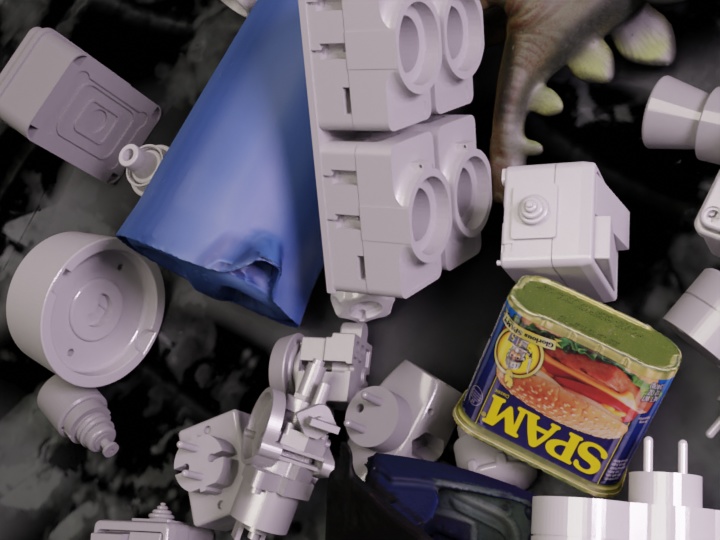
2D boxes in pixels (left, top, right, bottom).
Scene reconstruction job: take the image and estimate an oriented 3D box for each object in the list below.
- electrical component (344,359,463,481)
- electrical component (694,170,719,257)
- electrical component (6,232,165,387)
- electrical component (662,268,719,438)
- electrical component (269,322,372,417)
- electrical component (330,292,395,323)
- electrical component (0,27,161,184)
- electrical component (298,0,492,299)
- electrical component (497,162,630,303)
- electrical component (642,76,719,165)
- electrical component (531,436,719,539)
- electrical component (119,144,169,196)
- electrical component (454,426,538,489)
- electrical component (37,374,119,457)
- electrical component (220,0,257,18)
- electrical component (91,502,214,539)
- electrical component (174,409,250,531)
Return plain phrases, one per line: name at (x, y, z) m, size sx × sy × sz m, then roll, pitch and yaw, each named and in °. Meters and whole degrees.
electrical component at (0.017, 0.093, 0.648) m, size 0.043 × 0.079 × 0.077 m, roll 30°, pitch 88°, yaw 38°
electrical component at (0.258, -0.045, 0.585) m, size 0.109 × 0.056 × 0.108 m, roll 25°, pitch 85°, yaw 31°
electrical component at (-0.200, 0.024, 0.770) m, size 0.060 × 0.108 × 0.108 m, roll 15°, pitch 80°, yaw 36°
electrical component at (0.216, 0.067, 0.570) m, size 0.073 × 0.052 × 0.138 m, roll -50°, pitch 59°, yaw 3°
electrical component at (-0.026, 0.066, 0.700) m, size 0.055 × 0.048 × 0.066 m, roll 1°, pitch 73°, yaw 19°
electrical component at (0.000, 0.000, 0.710) m, size 0.043 × 0.043 × 0.062 m, roll -21°, pitch 55°, yaw 19°
electrical component at (-0.219, -0.125, 0.825) m, size 0.057 × 0.113 × 0.078 m, roll 34°, pitch 90°, yaw 29°
electrical component at (0.026, -0.088, 0.638) m, size 0.060 × 0.105 × 0.186 m, roll 6°, pitch 110°, yaw 32°
electrical component at (0.119, -0.022, 0.625) m, size 0.061 × 0.096 × 0.061 m, roll -2°, pitch 72°, yaw 23°
electrical component at (0.201, -0.088, 0.636) m, size 0.055 × 0.045 × 0.045 m, roll 19°, pitch 82°, yaw 30°
electrical component at (0.156, 0.123, 0.551) m, size 0.138 × 0.052 × 0.073 m, roll 6°, pitch 76°, yaw -7°
electrical component at (-0.154, -0.074, 0.803) m, size 0.048 × 0.062 × 0.048 m, roll -9°, pitch 68°, yaw 24°
electrical component at (0.076, 0.102, 0.636) m, size 0.048 × 0.048 × 0.062 m, roll -21°, pitch 56°, yaw 20°
electrical component at (-0.200, 0.106, 0.777) m, size 0.078 × 0.040 × 0.040 m, roll 40°, pitch 93°, yaw 32°
electrical component at (-0.083, -0.235, 0.836) m, size 0.044 × 0.044 × 0.065 m, roll 34°, pitch 85°, yaw 32°
electrical component at (-0.140, 0.200, 0.702) m, size 0.062 × 0.061 × 0.096 m, roll -4°, pitch 71°, yaw 26°
electrical component at (-0.094, 0.127, 0.694) m, size 0.047 × 0.077 × 0.065 m, roll -23°, pitch 64°, yaw 18°
